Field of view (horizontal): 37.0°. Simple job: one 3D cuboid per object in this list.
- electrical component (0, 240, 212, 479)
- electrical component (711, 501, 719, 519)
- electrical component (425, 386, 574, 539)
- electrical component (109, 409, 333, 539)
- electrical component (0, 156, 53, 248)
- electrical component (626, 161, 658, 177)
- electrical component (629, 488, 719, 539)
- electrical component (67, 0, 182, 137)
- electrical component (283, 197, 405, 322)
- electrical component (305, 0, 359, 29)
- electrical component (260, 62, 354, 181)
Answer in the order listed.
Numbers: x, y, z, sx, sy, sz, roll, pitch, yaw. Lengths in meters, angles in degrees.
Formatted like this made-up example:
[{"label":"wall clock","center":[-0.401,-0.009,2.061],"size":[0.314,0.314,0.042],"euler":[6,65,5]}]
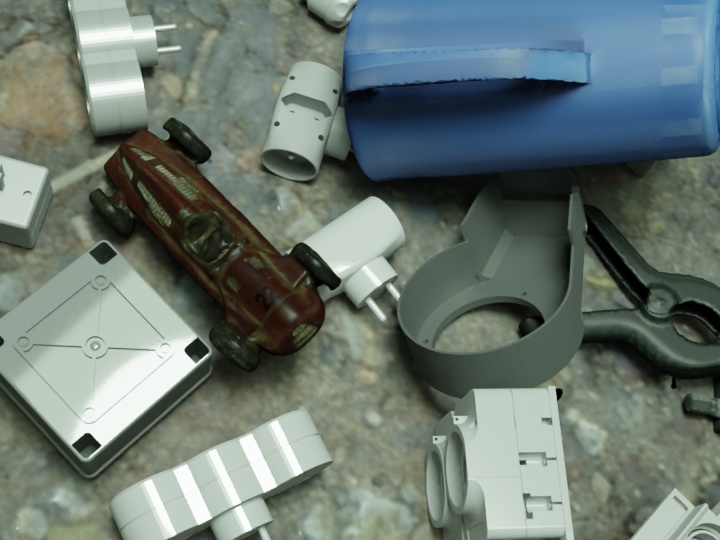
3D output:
[{"label":"electrical component","center":[-0.169,0.057,0.691],"size":[0.109,0.056,0.109],"euler":[45,67,8]},{"label":"electrical component","center":[0.259,0.183,0.733],"size":[0.046,0.040,0.040],"euler":[40,67,12]},{"label":"electrical component","center":[0.086,0.176,0.666],"size":[0.060,0.105,0.186],"euler":[1,68,-10]},{"label":"electrical component","center":[-0.078,0.149,0.673],"size":[0.138,0.052,0.073],"euler":[-23,75,-19]},{"label":"electrical component","center":[-0.253,-0.059,0.710],"size":[0.083,0.075,0.047],"euler":[15,67,-5]},{"label":"electrical component","center":[0.209,-0.129,0.816],"size":[0.100,0.099,0.048],"euler":[44,78,9]},{"label":"electrical component","center":[0.190,0.214,0.694],"size":[0.079,0.063,0.121],"euler":[45,67,8]},{"label":"electrical component","center":[-0.168,-0.165,0.781],"size":[0.074,0.052,0.138],"euler":[-10,71,-15]},{"label":"electrical component","center":[0.000,0.000,0.752],"size":[0.077,0.044,0.079],"euler":[-35,79,-21]},{"label":"electrical component","center":[-0.031,-0.217,0.839],"size":[0.061,0.035,0.035],"euler":[36,66,8]},{"label":"electrical component","center":[-0.025,-0.104,0.789],"size":[0.079,0.043,0.077],"euler":[17,66,-4]}]
